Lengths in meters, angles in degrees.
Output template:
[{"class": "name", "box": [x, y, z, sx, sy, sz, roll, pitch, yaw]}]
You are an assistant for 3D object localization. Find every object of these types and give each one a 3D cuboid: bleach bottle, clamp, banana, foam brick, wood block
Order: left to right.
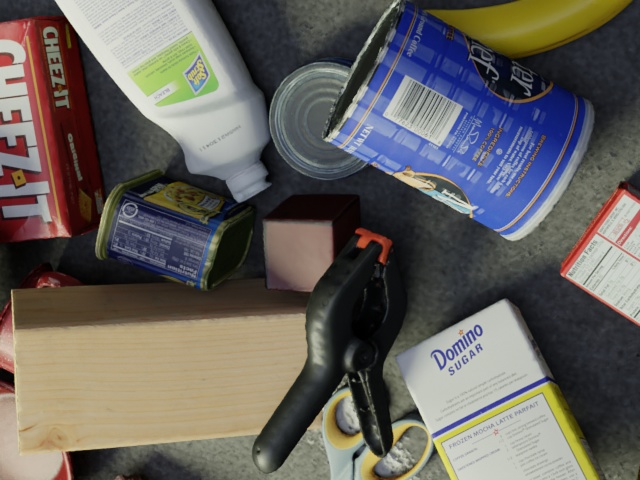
[{"class": "bleach bottle", "box": [-0.116, -0.137, 0.763, 0.103, 0.068, 0.251, -28, 96, 21]}, {"class": "wood block", "box": [-0.107, 0.083, 0.746, 0.205, 0.090, 0.091, -2, 105, -16]}, {"class": "foam brick", "box": [-0.005, 0.001, 0.754, 0.053, 0.078, 0.051, 2, 106, 16]}, {"class": "clamp", "box": [0.025, 0.080, 0.724, 0.039, 0.120, 0.171, 26, 98, 40]}, {"class": "banana", "box": [0.140, -0.156, 0.700, 0.198, 0.037, 0.069, -24, 78, 19]}]

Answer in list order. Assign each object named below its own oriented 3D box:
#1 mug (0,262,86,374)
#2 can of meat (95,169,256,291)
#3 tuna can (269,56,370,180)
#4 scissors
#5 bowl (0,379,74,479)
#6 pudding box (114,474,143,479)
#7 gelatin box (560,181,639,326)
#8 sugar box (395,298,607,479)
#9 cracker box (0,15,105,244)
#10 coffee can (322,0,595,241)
[{"class": "mug", "box": [-0.193, 0.068, 0.813, 0.081, 0.093, 0.117, 26, 135, 4]}, {"class": "can of meat", "box": [-0.100, -0.007, 0.768, 0.084, 0.102, 0.057, 19, 106, 9]}, {"class": "tuna can", "box": [0.008, -0.085, 0.753, 0.086, 0.033, 0.086, 4, 104, 15]}, {"class": "scissors", "box": [0.002, 0.186, 0.829, 0.202, 0.016, 0.096, -40, 88, 20]}, {"class": "bowl", "box": [-0.264, 0.178, 0.882, 0.162, 0.055, 0.162, 4, 104, 15]}, {"class": "pudding box", "box": [-0.164, 0.259, 0.855, 0.113, 0.039, 0.090, -47, 65, 7]}, {"class": "gelatin box", "box": [0.219, 0.015, 0.718, 0.089, 0.030, 0.073, 34, 111, 6]}, {"class": "sugar box", "box": [0.130, 0.139, 0.728, 0.093, 0.048, 0.176, -29, 66, 14]}, {"class": "cracker box", "box": [-0.285, -0.077, 0.820, 0.214, 0.072, 0.164, -4, 102, 16]}, {"class": "coffee can", "box": [0.086, -0.076, 0.679, 0.140, 0.103, 0.103, 27, 109, -8]}]
